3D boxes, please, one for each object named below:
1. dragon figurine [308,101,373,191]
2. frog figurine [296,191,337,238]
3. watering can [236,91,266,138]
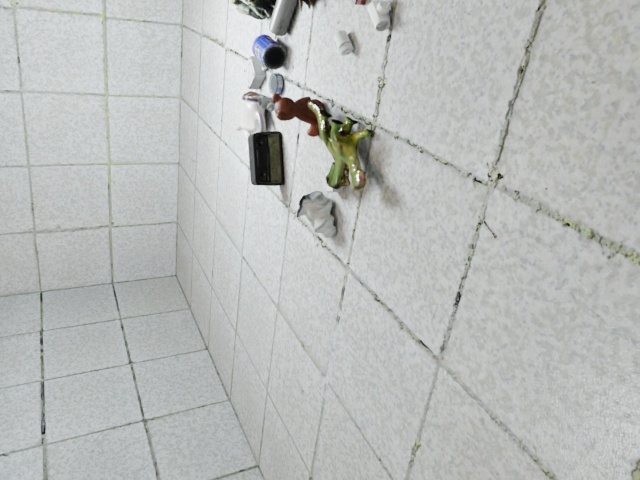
[{"bbox_3d":[0.044,-0.281,1.648,0.417,0.122,0.238,47,132,51],"label":"dragon figurine"},{"bbox_3d":[0.006,-0.092,1.819,0.160,0.125,0.134,36,126,10],"label":"frog figurine"},{"bbox_3d":[-0.322,-0.566,2.347,0.352,0.104,0.221,35,124,56],"label":"watering can"}]
